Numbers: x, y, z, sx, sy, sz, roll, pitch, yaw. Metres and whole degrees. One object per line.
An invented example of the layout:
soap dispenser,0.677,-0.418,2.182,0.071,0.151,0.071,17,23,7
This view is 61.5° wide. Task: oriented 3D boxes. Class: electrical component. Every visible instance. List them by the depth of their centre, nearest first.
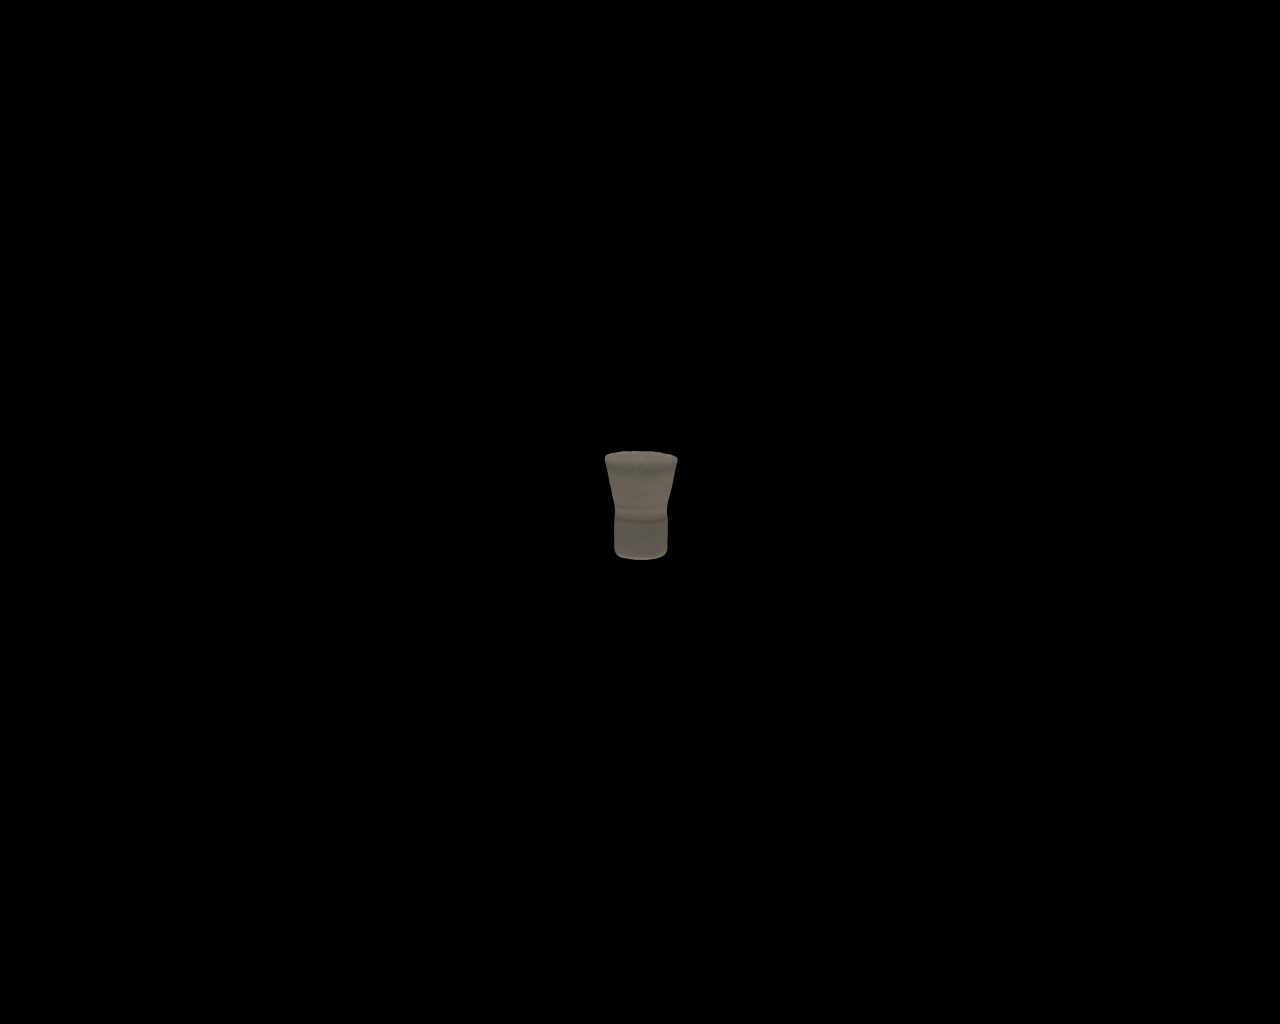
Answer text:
electrical component,0.001,-0.003,0.650,0.044,0.065,0.044,0,11,0
